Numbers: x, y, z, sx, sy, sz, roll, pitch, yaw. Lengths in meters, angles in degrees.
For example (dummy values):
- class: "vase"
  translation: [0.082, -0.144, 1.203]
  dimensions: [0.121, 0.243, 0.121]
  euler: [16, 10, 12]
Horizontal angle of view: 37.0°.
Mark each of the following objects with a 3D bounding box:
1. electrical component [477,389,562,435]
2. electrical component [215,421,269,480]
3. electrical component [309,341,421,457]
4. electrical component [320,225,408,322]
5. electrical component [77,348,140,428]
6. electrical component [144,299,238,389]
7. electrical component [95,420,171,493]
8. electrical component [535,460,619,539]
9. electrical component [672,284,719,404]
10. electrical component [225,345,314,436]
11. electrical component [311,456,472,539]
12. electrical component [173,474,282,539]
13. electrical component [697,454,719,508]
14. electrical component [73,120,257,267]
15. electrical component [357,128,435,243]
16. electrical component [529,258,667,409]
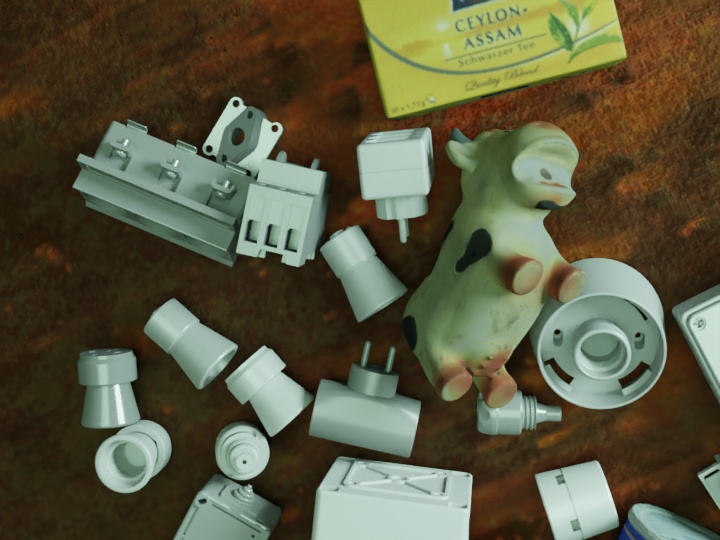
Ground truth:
- class: "electrical component"
  translation: [0.118, 0.105, 0.796]
  dimensions: [0.061, 0.035, 0.035]
  euler: [1, 96, 4]
- class: "electrical component"
  translation: [-0.088, 0.137, 0.806]
  dimensions: [0.040, 0.078, 0.040]
  euler: [0, 90, -8]
- class: "electrical component"
  translation: [0.007, 0.093, 0.803]
  dimensions: [0.077, 0.044, 0.079]
  euler: [12, 95, 2]
- class: "electrical component"
  translation: [0.000, 0.000, 0.798]
  dimensions: [0.044, 0.044, 0.065]
  euler: [-34, 86, 9]
- class: "electrical component"
  translation: [-0.194, 0.090, 0.828]
  dimensions: [0.045, 0.045, 0.055]
  euler: [-2, 95, 7]
- class: "electrical component"
  translation: [-0.132, 0.053, 0.820]
  dimensions: [0.065, 0.044, 0.044]
  euler: [41, 99, 7]
- class: "electrical component"
  translation: [-0.173, 0.142, 0.825]
  dimensions: [0.045, 0.055, 0.045]
  euler: [1, 96, 7]
- class: "electrical component"
  translation: [0.159, 0.170, 0.788]
  dimensions: [0.047, 0.055, 0.055]
  euler: [-18, 93, 5]
- class: "electrical component"
  translation: [0.295, 0.053, 0.758]
  dimensions: [0.109, 0.056, 0.108]
  euler: [-28, 92, 9]
- class: "electrical component"
  translation: [-0.069, 0.091, 0.812]
  dimensions: [0.045, 0.045, 0.055]
  euler: [-42, 89, 9]
- class: "electrical component"
  translation: [0.025, 0.178, 0.777]
  dimensions: [0.109, 0.109, 0.056]
  euler: [6, 94, 6]
- class: "electrical component"
  translation: [-0.103, 0.202, 0.819]
  dimensions: [0.062, 0.061, 0.096]
  euler: [28, 98, 4]
- class: "electrical component"
  translation: [0.310, 0.180, 0.764]
  dimensions: [0.079, 0.063, 0.121]
  euler: [-33, 91, 9]
- class: "electrical component"
  translation: [-0.139, -0.058, 0.796]
  dimensions: [0.121, 0.078, 0.063]
  euler: [23, 76, 4]
- class: "electrical component"
  translation: [0.029, -0.059, 0.776]
  dimensions: [0.047, 0.065, 0.076]
  euler: [-4, 105, 9]
- class: "electrical component"
  translation: [0.173, 0.048, 0.781]
  dimensions: [0.099, 0.064, 0.099]
  euler: [2, 110, 7]
